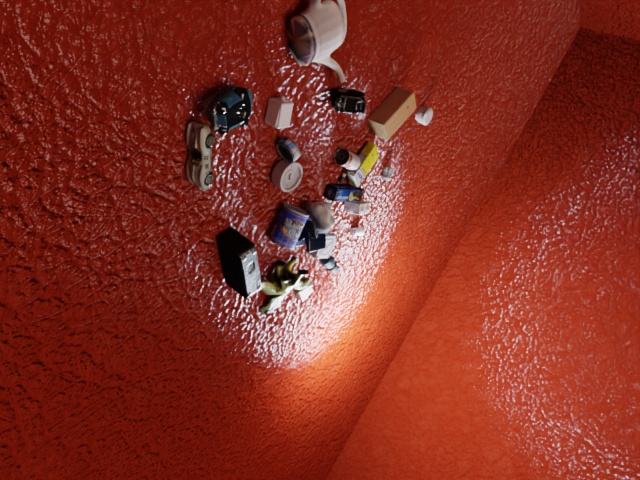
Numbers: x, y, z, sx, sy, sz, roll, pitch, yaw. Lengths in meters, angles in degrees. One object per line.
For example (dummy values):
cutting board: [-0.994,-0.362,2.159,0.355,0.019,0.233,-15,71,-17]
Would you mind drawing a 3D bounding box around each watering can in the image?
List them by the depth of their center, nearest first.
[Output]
watering can: [0.007,-0.607,1.593,0.105,0.339,0.228,30,55,32]

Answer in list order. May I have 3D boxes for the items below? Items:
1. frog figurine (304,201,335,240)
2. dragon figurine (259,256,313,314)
frog figurine: [0.006,-0.100,1.978,0.138,0.120,0.162,37,57,19]
dragon figurine: [-0.166,0.203,2.016,0.123,0.238,0.414,38,34,28]
